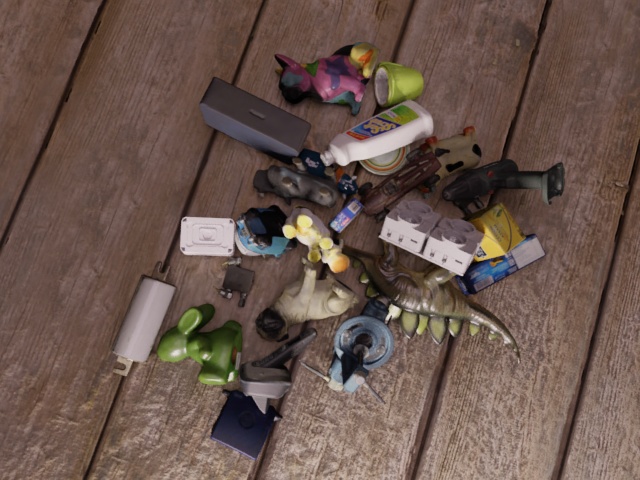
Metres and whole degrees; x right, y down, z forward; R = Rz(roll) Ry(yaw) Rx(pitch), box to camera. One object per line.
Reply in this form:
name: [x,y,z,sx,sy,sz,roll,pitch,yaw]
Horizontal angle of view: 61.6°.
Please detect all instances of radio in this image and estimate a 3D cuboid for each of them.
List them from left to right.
radio: [-0.140,-0.251,1.165,0.230,0.131,0.073,27,81,-4]

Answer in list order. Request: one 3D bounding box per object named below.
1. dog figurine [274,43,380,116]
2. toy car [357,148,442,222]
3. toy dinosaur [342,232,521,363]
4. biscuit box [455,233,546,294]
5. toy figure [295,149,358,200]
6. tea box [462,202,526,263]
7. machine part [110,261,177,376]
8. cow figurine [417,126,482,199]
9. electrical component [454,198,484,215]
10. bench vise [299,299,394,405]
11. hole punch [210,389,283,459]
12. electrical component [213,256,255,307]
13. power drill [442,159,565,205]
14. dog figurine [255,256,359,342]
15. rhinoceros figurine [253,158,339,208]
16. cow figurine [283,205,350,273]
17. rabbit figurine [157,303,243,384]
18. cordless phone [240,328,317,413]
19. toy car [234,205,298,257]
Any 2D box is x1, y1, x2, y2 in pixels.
dog figurine: [0.007,-0.383,1.214,0.219,0.108,0.191,20,82,-2]
toy car: [0.173,-0.122,1.190,0.202,0.053,0.089,-34,79,25]
toy dinosaur: [0.233,0.116,1.173,0.472,0.105,0.198,22,97,11]
biscuit box: [0.414,0.056,1.238,0.203,0.063,0.059,-26,88,-9]
toy figure: [0.018,-0.151,1.212,0.154,0.064,0.058,31,37,-7]
tea box: [0.359,-0.012,1.183,0.068,0.169,0.098,-35,88,-16]
machine part: [-0.366,0.162,1.117,0.079,0.079,0.243,20,81,-5]
cow figurine: [0.281,-0.176,1.240,0.195,0.085,0.127,-18,80,-10]
electrical component: [0.342,-0.103,1.266,0.063,0.021,0.094,-37,93,-9]
bench vise: [0.067,0.236,1.075,0.129,0.241,0.223,38,105,-7]
hole punch: [-0.159,0.382,1.116,0.142,0.092,0.116,26,77,0]
electrical component: [-0.184,0.087,1.165,0.078,0.045,0.102,21,81,-3]
power drill: [0.409,-0.120,1.172,0.232,0.207,0.085,-25,108,-41]
dog figurine: [-0.028,0.156,1.163,0.172,0.121,0.190,32,95,0]
rhinoceros figurine: [-0.052,-0.122,1.174,0.190,0.112,0.073,12,68,5]
cow figurine: [-0.003,-0.002,1.167,0.068,0.098,0.167,-39,109,17]
rabbit figurine: [-0.254,0.213,1.108,0.170,0.121,0.159,7,89,8]
cordless phone: [-0.073,0.254,1.107,0.184,0.146,0.088,-37,96,-5]
toy car: [-0.127,-0.008,1.147,0.103,0.161,0.109,-34,77,27]
